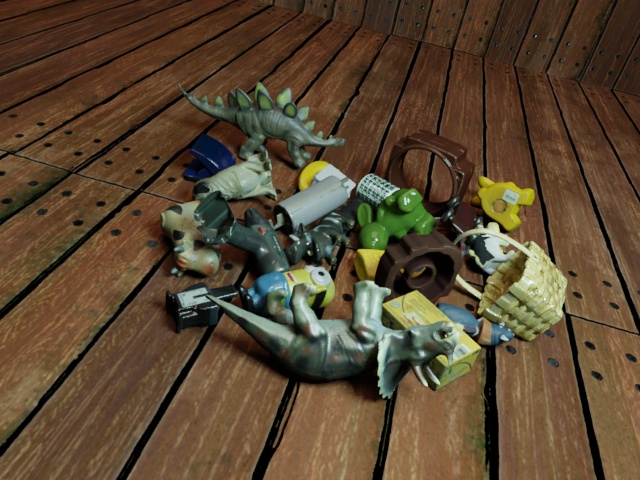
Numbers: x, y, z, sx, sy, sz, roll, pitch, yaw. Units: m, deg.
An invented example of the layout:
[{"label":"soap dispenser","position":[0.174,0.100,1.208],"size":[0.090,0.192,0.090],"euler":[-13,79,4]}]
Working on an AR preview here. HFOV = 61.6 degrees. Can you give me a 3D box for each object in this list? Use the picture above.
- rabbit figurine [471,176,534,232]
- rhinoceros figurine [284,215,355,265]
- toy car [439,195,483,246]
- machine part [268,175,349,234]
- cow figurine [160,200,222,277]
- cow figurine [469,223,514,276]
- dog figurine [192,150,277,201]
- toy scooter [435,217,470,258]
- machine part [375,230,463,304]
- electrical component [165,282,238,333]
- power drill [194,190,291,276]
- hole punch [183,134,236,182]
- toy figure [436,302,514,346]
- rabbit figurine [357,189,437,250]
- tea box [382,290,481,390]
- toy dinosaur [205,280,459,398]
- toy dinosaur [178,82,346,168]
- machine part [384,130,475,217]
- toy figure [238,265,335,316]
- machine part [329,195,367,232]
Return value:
[{"label":"rabbit figurine","position":[0.492,-0.103,1.451],"size":[0.163,0.121,0.173],"euler":[22,21,29]},{"label":"rhinoceros figurine","position":[-0.002,-0.004,1.171],"size":[0.112,0.073,0.190],"euler":[29,38,20]},{"label":"toy car","position":[0.318,-0.043,1.216],"size":[0.089,0.053,0.202],"euler":[44,26,1]},{"label":"machine part","position":[-0.021,-0.082,1.241],"size":[0.243,0.079,0.079],"euler":[-33,54,-30]},{"label":"cow figurine","position":[-0.261,-0.001,1.080],"size":[0.127,0.085,0.195],"euler":[-11,43,-38]},{"label":"cow figurine","position":[0.393,0.017,1.272],"size":[0.098,0.068,0.167],"euler":[5,34,-1]},{"label":"dog figurine","position":[-0.210,-0.142,1.288],"size":[0.191,0.121,0.172],"euler":[-10,11,-6]},{"label":"toy scooter","position":[0.291,-0.003,1.262],"size":[0.135,0.075,0.184],"euler":[-4,33,-23]},{"label":"machine part","position":[0.192,0.063,1.058],"size":[0.179,0.179,0.056],"euler":[-4,35,-22]},{"label":"electrical component","position":[-0.211,0.114,0.966],"size":[0.119,0.047,0.075],"euler":[-13,43,-32]},{"label":"power drill","position":[-0.155,-0.016,1.072],"size":[0.086,0.207,0.232],"euler":[-36,54,7]},{"label":"hole punch","position":[-0.273,-0.200,1.353],"size":[0.116,0.092,0.142],"euler":[14,31,-4]},{"label":"toy figure","position":[0.294,0.166,1.038],"size":[0.155,0.057,0.064],"euler":[21,52,5]},{"label":"rabbit figurine","position":[0.145,-0.039,1.218],"size":[0.170,0.121,0.159],"euler":[-40,33,-10]},{"label":"tea box","position":[0.192,0.178,0.982],"size":[0.098,0.068,0.170],"euler":[-14,42,-33]},{"label":"toy dinosaur","position":[0.016,0.169,0.894],"size":[0.405,0.131,0.192],"euler":[-4,74,3]},{"label":"toy dinosaur","position":[-0.159,-0.319,1.453],"size":[0.472,0.198,0.105],"euler":[10,30,3]},{"label":"machine part","position":[0.270,-0.160,1.358],"size":[0.201,0.201,0.087],"euler":[29,40,21]},{"label":"toy figure","position":[-0.060,0.098,1.009],"size":[0.180,0.089,0.082],"euler":[-14,56,-19]},{"label":"machine part","position":[0.068,-0.064,1.309],"size":[0.084,0.039,0.139],"euler":[17,36,20]}]
